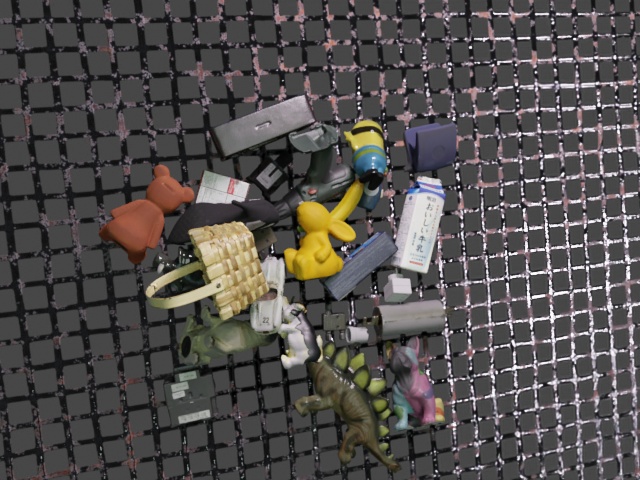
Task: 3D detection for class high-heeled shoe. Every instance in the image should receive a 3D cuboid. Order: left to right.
[{"bbox_3d":[-0.217,-0.033,1.222,0.145,0.249,0.086,24,51,-52],"label":"high-heeled shoe"}]

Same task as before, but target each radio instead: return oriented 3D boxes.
[{"bbox_3d":[-0.133,-0.249,1.211,0.230,0.131,0.073,-22,98,-11],"label":"radio"}]

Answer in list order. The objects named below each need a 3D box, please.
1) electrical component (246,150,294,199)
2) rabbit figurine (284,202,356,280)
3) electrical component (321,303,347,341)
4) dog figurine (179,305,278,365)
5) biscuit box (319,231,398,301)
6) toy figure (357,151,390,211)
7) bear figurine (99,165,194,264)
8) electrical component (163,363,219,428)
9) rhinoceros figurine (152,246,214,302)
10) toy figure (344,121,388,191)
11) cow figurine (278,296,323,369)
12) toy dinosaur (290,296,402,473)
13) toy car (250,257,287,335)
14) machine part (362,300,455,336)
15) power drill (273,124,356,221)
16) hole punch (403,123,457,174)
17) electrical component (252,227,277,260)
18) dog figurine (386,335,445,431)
[{"bbox_3d":[-0.109,-0.161,1.264,0.119,0.048,0.074,-43,102,-6],"label":"electrical component"},{"bbox_3d":[-0.003,-0.004,1.230,0.162,0.122,0.173,-8,96,-9],"label":"rabbit figurine"},{"bbox_3d":[0.036,0.201,1.326,0.063,0.021,0.094,-3,92,-13],"label":"electrical component"},{"bbox_3d":[-0.210,0.234,1.245,0.190,0.172,0.121,16,58,-40],"label":"dog figurine"},{"bbox_3d":[0.096,0.061,1.314,0.203,0.059,0.062,-38,99,-8],"label":"biscuit box"},{"bbox_3d":[0.132,-0.150,1.315,0.064,0.058,0.154,18,87,-29],"label":"toy figure"},{"bbox_3d":[-0.380,-0.059,1.186,0.120,0.132,0.196,39,66,-13],"label":"bear figurine"},{"bbox_3d":[-0.298,0.350,1.238,0.115,0.058,0.134,-8,94,-14],"label":"electrical component"},{"bbox_3d":[-0.286,0.076,1.226,0.190,0.073,0.112,31,96,-14],"label":"rhinoceros figurine"},{"bbox_3d":[0.116,-0.202,1.261,0.089,0.180,0.082,-17,140,8],"label":"toy figure"},{"bbox_3d":[-0.049,0.205,1.235,0.098,0.068,0.167,-13,76,8],"label":"cow figurine"},{"bbox_3d":[0.043,0.353,1.274,0.198,0.105,0.471,-42,85,4],"label":"toy dinosaur"},{"bbox_3d":[-0.117,0.121,1.223,0.074,0.056,0.202,-6,52,8],"label":"toy car"},{"bbox_3d":[0.222,0.195,1.341,0.243,0.079,0.079,-5,94,-13],"label":"machine part"},{"bbox_3d":[-0.025,-0.149,1.221,0.232,0.086,0.207,-23,137,-17],"label":"power drill"},{"bbox_3d":[0.278,-0.229,1.331,0.142,0.092,0.115,-16,100,-15],"label":"hole punch"},{"bbox_3d":[-0.149,-0.004,1.264,0.078,0.045,0.102,-38,102,-24],"label":"electrical component"},{"bbox_3d":[0.231,0.353,1.337,0.109,0.191,0.219,-17,68,24],"label":"dog figurine"}]
